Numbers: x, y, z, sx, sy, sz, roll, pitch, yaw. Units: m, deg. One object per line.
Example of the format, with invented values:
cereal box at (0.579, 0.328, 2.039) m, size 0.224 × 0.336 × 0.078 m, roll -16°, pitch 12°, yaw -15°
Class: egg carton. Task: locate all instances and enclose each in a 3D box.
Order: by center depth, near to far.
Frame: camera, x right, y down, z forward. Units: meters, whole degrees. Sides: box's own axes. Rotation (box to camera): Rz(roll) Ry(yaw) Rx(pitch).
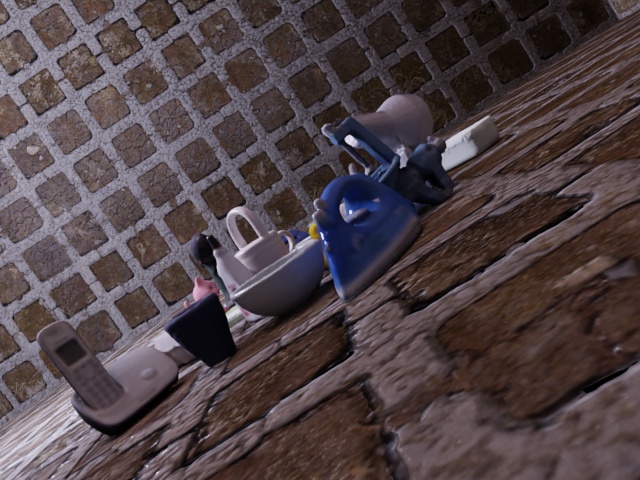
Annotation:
egg carton at (-0.238, 0.180, 1.063) m, size 0.150 × 0.069 × 0.107 m, roll -29°, pitch 6°, yaw 43°

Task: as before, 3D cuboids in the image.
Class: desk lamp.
desk lamp at (0.145, -0.160, 1.089) m, size 0.204 × 0.213 × 0.117 m, roll -37°, pitch 6°, yaw -38°

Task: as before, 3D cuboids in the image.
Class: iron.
iron at (0.046, -0.025, 0.804) m, size 0.118 × 0.141 × 0.259 m, roll -31°, pitch 5°, yaw 28°

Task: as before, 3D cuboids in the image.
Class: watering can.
watering can at (-0.122, 0.024, 1.118) m, size 0.100 × 0.194 × 0.173 m, roll -30°, pitch 5°, yaw 30°

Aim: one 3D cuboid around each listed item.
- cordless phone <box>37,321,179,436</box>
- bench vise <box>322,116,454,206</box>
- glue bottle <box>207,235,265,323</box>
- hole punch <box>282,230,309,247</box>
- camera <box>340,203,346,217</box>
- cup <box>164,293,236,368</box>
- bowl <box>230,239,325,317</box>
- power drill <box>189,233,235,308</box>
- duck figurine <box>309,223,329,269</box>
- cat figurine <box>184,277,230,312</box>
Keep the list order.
cordless phone at (-0.316, 0.182, 0.855) m, size 0.094 × 0.185 × 0.148 m, roll -29°, pitch 7°, yaw 43°
bench vise at (0.111, -0.132, 0.991) m, size 0.208 × 0.220 × 0.121 m, roll -36°, pitch 6°, yaw -30°
glue bottle at (-0.149, 0.064, 1.012) m, size 0.037 × 0.173 × 0.078 m, roll -37°, pitch 6°, yaw -38°
hole punch at (-0.062, 0.019, 1.409) m, size 0.109 × 0.091 × 0.101 m, roll -36°, pitch 6°, yaw -32°
camera at (0.113, -0.092, 1.316) m, size 0.143 × 0.101 × 0.137 m, roll -33°, pitch 5°, yaw 7°
cup at (-0.167, 0.137, 0.867) m, size 0.091 × 0.095 × 0.118 m, roll -31°, pitch 5°, yaw 22°
bowl at (-0.053, 0.071, 0.901) m, size 0.167 × 0.075 × 0.167 m, roll -33°, pitch 5°, yaw 3°
power drill at (-0.276, 0.078, 1.535) m, size 0.076 × 0.208 × 0.229 m, roll -35°, pitch 5°, yaw -15°
duck figurine at (0.010, 0.004, 1.103) m, size 0.078 × 0.086 × 0.104 m, roll -37°, pitch 6°, yaw -36°
cat figurine at (-0.288, 0.151, 1.419) m, size 0.067 × 0.118 × 0.128 m, roll -30°, pitch 6°, yaw 32°
